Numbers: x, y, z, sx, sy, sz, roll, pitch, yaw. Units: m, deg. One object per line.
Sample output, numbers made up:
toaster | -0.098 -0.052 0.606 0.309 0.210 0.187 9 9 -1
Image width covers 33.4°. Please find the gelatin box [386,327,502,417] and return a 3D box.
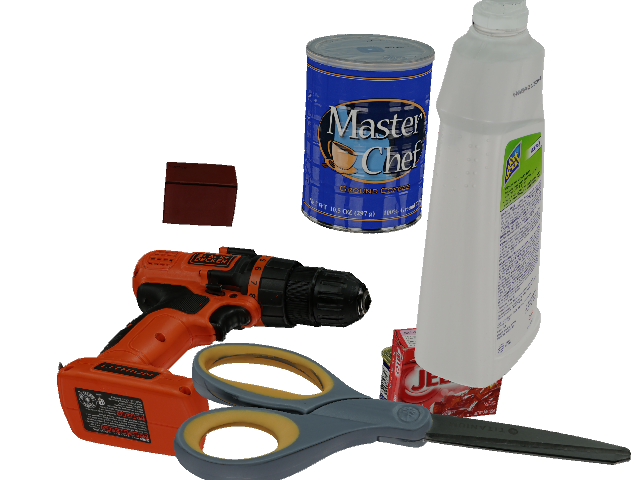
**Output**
gelatin box | 0.098 0.104 0.836 0.089 0.073 0.030 -4 29 -15

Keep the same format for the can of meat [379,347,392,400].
can of meat | 0.123 0.177 1.319 0.102 0.084 0.057 -6 26 -21

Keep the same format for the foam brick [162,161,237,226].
foam brick | -0.132 -0.051 1.165 0.078 0.051 0.053 3 28 -8

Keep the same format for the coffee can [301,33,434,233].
coffee can | 0.037 -0.089 0.875 0.103 0.140 0.103 2 23 -1

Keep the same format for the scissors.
scissors | 0.024 0.089 0.465 0.202 0.016 0.096 15 34 22

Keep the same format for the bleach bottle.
bleach bottle | 0.106 -0.034 0.665 0.068 0.251 0.102 18 36 26

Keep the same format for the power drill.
power drill | -0.075 0.069 0.731 0.185 0.057 0.187 3 28 22
